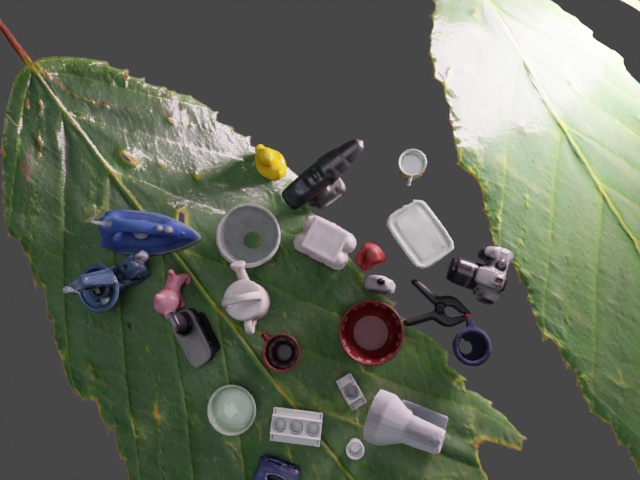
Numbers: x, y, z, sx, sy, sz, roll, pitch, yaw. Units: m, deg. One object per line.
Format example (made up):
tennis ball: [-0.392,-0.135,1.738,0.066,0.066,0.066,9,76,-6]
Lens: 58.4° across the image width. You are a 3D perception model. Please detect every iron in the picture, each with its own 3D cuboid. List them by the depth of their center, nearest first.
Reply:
iron: [-0.448,-0.026,1.467,0.258,0.141,0.119,3,81,4]

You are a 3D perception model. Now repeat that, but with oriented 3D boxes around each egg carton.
egg carton: [0.014,0.005,1.472,0.150,0.069,0.107,26,83,7]

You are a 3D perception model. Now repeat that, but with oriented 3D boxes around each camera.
camera: [0.393,0.075,1.424,0.136,0.101,0.143,19,82,6]

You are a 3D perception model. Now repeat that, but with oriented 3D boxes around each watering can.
watering can: [-0.188,0.141,1.398,0.101,0.194,0.173,-32,80,-2]

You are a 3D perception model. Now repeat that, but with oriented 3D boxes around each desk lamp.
desk lamp: [0.202,0.428,1.320,0.203,0.213,0.118,19,82,6]

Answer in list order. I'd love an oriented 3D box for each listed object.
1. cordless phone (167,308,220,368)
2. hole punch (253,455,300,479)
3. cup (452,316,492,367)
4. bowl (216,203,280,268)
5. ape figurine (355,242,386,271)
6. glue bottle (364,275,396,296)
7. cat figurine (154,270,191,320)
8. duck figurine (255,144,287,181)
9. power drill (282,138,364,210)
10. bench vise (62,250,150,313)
cordless phone: [-0.322,0.238,1.395,0.094,0.185,0.147,-32,80,-2]
hole punch: [-0.110,0.580,1.375,0.108,0.091,0.101,17,82,6]
cup: [0.363,0.247,1.401,0.091,0.095,0.118,-4,81,3]
bowl: [-0.181,-0.007,1.483,0.167,0.075,0.167,0,81,3]
ape figurine: [0.130,0.039,1.449,0.077,0.092,0.076,10,81,5]
glue bottle: [0.148,0.107,1.396,0.078,0.173,0.037,13,82,6]
cat figurine: [-0.382,0.136,1.449,0.067,0.118,0.128,9,81,5]
duck figurine: [-0.134,-0.208,1.507,0.077,0.086,0.104,-39,81,-3]
power drill: [0.012,-0.152,1.427,0.229,0.208,0.075,-37,80,-3]
bench vise: [-0.533,0.088,1.413,0.121,0.220,0.207,34,84,8]
